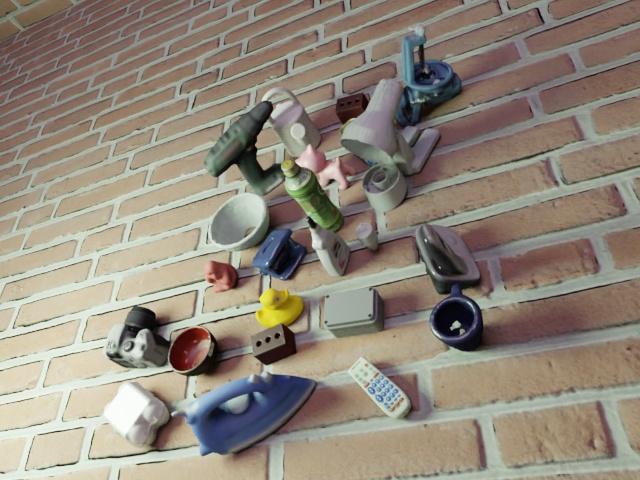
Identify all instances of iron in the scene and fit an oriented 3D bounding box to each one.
[{"bbox_3d":[-0.147,0.306,1.095,0.258,0.142,0.118,-30,47,7],"label":"iron"}]

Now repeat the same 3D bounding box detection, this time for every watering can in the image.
[{"bbox_3d":[-0.077,-0.312,1.484,0.172,0.195,0.101,28,73,41],"label":"watering can"}]

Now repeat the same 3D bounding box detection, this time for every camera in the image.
[{"bbox_3d":[-0.431,0.224,1.350,0.142,0.101,0.137,-5,54,27],"label":"camera"}]

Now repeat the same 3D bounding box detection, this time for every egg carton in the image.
[{"bbox_3d":[-0.398,0.375,1.238,0.149,0.070,0.107,19,68,38],"label":"egg carton"}]

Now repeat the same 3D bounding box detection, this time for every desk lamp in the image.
[{"bbox_3d":[0.155,-0.238,1.281,0.117,0.214,0.203,16,66,38],"label":"desk lamp"}]

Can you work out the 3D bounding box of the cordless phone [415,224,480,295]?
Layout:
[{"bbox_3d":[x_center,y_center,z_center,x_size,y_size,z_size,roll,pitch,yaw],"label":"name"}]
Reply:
[{"bbox_3d":[0.223,0.005,1.078,0.094,0.186,0.147,-28,47,9],"label":"cordless phone"}]

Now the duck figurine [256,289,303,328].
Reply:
[{"bbox_3d":[-0.098,0.139,1.231,0.104,0.086,0.077,-26,47,11],"label":"duck figurine"}]

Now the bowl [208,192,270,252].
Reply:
[{"bbox_3d":[-0.188,-0.032,1.420,0.167,0.075,0.167,-15,50,20],"label":"bowl"}]

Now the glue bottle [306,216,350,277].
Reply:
[{"bbox_3d":[0.011,0.004,1.209,0.037,0.174,0.078,-3,55,29],"label":"glue bottle"}]

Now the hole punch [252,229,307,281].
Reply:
[{"bbox_3d":[-0.105,0.028,1.315,0.100,0.091,0.109,16,66,37],"label":"hole punch"}]

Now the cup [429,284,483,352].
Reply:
[{"bbox_3d":[0.250,0.146,1.018,0.091,0.095,0.118,-9,53,25],"label":"cup"}]

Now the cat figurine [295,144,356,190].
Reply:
[{"bbox_3d":[0.006,-0.184,1.393,0.127,0.118,0.067,7,60,34],"label":"cat figurine"}]

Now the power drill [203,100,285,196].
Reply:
[{"bbox_3d":[-0.172,-0.219,1.460,0.229,0.209,0.075,-38,46,-1],"label":"power drill"}]

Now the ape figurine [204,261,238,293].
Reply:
[{"bbox_3d":[-0.241,0.080,1.354,0.076,0.092,0.077,-48,47,-9],"label":"ape figurine"}]

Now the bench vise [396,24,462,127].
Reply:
[{"bbox_3d":[0.221,-0.378,1.345,0.207,0.220,0.121,-42,47,-4],"label":"bench vise"}]
